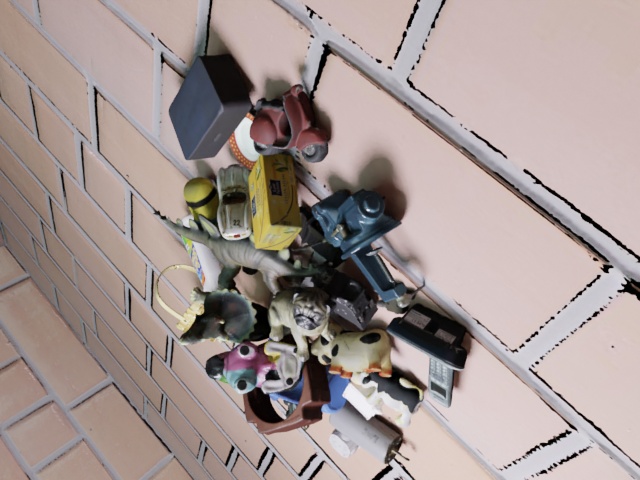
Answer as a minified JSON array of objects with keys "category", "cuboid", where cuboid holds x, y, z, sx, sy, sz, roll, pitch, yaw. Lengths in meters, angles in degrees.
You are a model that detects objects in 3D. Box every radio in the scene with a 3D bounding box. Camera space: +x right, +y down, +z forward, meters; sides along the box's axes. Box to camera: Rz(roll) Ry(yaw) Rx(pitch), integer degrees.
[{"category":"radio","cuboid":[-0.234,-0.270,1.111,0.229,0.073,0.131,-33,77,52]}]

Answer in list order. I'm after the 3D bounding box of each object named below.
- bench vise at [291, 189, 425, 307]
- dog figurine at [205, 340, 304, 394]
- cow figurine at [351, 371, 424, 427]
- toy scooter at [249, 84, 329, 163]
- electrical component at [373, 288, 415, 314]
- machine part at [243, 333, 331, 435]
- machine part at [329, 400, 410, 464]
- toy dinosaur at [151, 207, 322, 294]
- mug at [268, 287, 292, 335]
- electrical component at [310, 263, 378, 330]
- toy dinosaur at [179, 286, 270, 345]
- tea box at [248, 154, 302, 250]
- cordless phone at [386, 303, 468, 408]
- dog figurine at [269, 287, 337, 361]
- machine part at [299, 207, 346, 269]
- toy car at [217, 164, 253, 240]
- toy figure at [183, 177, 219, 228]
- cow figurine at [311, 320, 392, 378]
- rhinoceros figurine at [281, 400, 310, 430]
[{"category":"bench vise","cuboid":[0.079,0.018,0.960,0.240,0.129,0.223,58,146,4]},{"category":"dog figurine","cuboid":[-0.150,0.281,1.190,0.219,0.191,0.108,148,123,-66]},{"category":"cow figurine","cuboid":[0.140,0.310,1.147,0.168,0.068,0.098,32,131,24]},{"category":"toy scooter","cuboid":[-0.063,-0.218,0.975,0.184,0.075,0.135,17,129,37]},{"category":"electrical component","cuboid":[0.145,0.113,1.033,0.094,0.021,0.063,7,121,45]},{"category":"machine part","cuboid":[-0.080,0.330,1.235,0.201,0.087,0.201,-27,61,27]},{"category":"machine part","cuboid":[0.108,0.453,1.283,0.244,0.079,0.079,27,134,35]},{"category":"toy dinosaur","cuboid":[-0.189,0.014,1.222,0.472,0.105,0.198,9,125,23]},{"category":"mug","cuboid":[-0.071,0.168,1.236,0.110,0.107,0.080,-11,120,12]},{"category":"electrical component","cuboid":[0.051,0.119,1.079,0.115,0.058,0.134,29,161,35]},{"category":"toy dinosaur","cuboid":[-0.179,0.196,1.289,0.192,0.404,0.131,6,80,31]},{"category":"tea box","cuboid":[-0.091,-0.076,1.051,0.098,0.068,0.170,129,138,-51]},{"category":"cordless phone","cuboid":[0.200,0.225,1.008,0.147,0.089,0.184,25,138,34]},{"category":"dog figurine","cuboid":[-0.043,0.125,1.064,0.172,0.121,0.190,32,148,24]},{"category":"machine part","cuboid":[-0.002,-0.003,1.099,0.139,0.039,0.084,44,137,19]},{"category":"toy car","cuboid":[-0.177,-0.086,1.126,0.056,0.074,0.202,85,177,-54]},{"category":"toy figure","cuboid":[-0.275,-0.067,1.310,0.082,0.089,0.179,-1,116,11]},{"category":"cow figurine","cuboid":[0.061,0.226,1.143,0.195,0.127,0.085,-11,146,37]},{"category":"rhinoceros figurine","cuboid":[-0.052,0.454,1.465,0.112,0.073,0.190,41,141,17]}]
